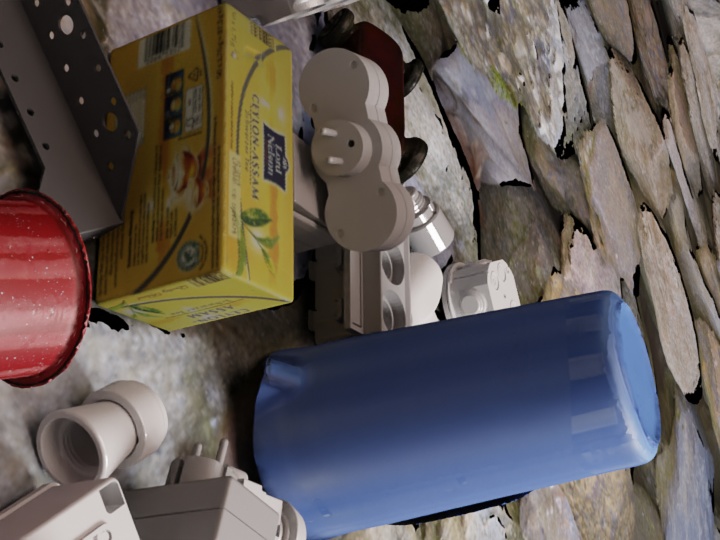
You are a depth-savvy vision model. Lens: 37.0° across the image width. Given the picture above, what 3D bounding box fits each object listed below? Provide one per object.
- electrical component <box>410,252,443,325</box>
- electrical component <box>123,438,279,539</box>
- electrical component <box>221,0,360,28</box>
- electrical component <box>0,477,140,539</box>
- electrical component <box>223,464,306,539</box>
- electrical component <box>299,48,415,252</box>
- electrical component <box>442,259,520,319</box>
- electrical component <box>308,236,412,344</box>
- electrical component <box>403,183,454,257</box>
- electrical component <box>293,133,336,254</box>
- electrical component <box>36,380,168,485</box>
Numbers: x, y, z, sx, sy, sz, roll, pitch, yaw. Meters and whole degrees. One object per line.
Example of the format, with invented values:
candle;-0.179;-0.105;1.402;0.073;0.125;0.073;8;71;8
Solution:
electrical component;0.042;0.036;0.888;0.079;0.044;0.077;67;30;-16
electrical component;-0.089;0.125;0.580;0.047;0.083;0.075;49;39;-40
electrical component;-0.035;-0.230;0.819;0.150;0.089;0.061;-38;111;-59
electrical component;-0.145;0.166;0.491;0.109;0.056;0.108;-32;105;-60
electrical component;-0.066;0.157;0.647;0.055;0.048;0.066;33;50;-41
electrical component;-0.008;-0.080;0.716;0.074;0.052;0.138;-4;81;-68
electrical component;0.113;0.029;1.009;0.080;0.051;0.080;32;51;-51
electrical component;0.000;0.000;0.811;0.079;0.063;0.121;31;52;-52
electrical component;0.052;-0.046;0.945;0.078;0.040;0.040;55;35;-32
electrical component;-0.050;-0.052;0.748;0.096;0.061;0.061;27;55;-54
electrical component;-0.133;0.085;0.560;0.055;0.045;0.045;-27;102;-61
